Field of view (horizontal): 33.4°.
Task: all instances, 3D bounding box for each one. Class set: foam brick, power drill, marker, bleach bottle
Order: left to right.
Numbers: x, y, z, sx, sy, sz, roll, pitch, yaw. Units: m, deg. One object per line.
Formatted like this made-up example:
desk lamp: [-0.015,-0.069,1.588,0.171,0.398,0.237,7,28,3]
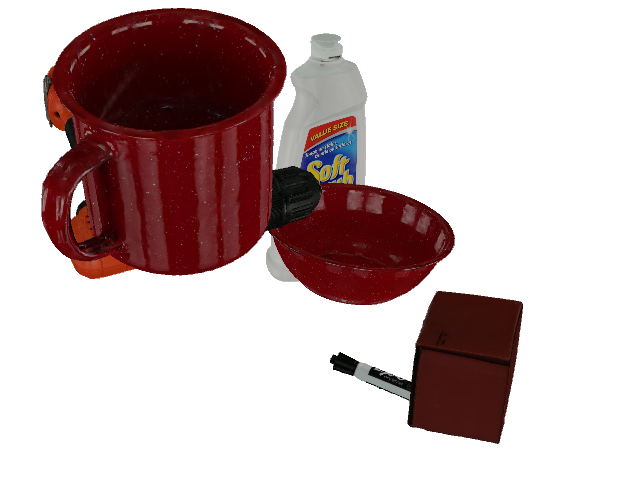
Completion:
power drill: [-0.112,-0.064,0.780,0.184,0.188,0.057,-15,-38,-21]
bleach bottle: [-0.005,-0.084,1.086,0.102,0.251,0.068,-5,27,-12]
marker: [0.066,0.141,1.063,0.121,0.020,0.020,21,5,13]
foam brick: [0.083,0.069,0.603,0.053,0.051,0.078,8,23,14]

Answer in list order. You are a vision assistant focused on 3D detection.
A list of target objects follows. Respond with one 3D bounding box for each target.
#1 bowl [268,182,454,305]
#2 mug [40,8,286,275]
bowl: [0.029,0.009,0.899,0.162,0.055,0.162,6,26,-3]
mug: [-0.068,-0.033,0.446,0.093,0.081,0.117,26,48,24]
